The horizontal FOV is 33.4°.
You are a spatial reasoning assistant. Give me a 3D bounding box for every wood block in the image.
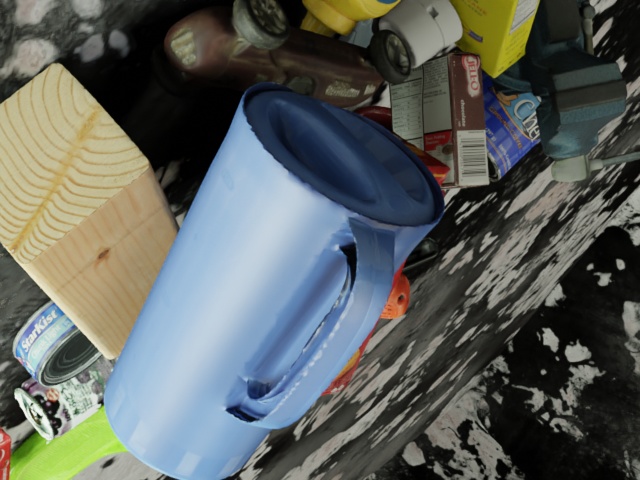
[{"bbox_3d":[-0.147,-0.007,0.676,0.090,0.090,0.206,-40,163,-12],"label":"wood block"}]

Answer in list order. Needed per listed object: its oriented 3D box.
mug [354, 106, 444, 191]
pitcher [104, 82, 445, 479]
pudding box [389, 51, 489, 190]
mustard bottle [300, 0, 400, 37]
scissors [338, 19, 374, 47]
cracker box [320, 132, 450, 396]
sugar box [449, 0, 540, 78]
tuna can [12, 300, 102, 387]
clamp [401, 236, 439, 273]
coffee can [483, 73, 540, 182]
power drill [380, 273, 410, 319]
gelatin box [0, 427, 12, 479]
[{"bbox_3d":[0.060,-0.060,1.008,0.082,0.117,0.093,-58,-173,51],"label":"mug"},{"bbox_3d":[-0.038,0.041,0.651,0.243,0.145,0.149,-58,168,27],"label":"pitcher"},{"bbox_3d":[0.100,-0.099,0.917,0.039,0.113,0.090,-3,-179,-30],"label":"pudding box"},{"bbox_3d":[0.048,-0.208,0.711,0.192,0.058,0.096,-50,156,20],"label":"mustard bottle"},{"bbox_3d":[0.019,-0.161,0.828,0.096,0.016,0.202,-41,163,-13],"label":"scissors"},{"bbox_3d":[-0.005,0.024,0.809,0.163,0.072,0.214,-4,124,-54],"label":"cracker box"},{"bbox_3d":[0.130,-0.211,0.839,0.048,0.093,0.176,-42,162,-12],"label":"sugar box"},{"bbox_3d":[-0.199,0.076,0.849,0.086,0.034,0.086,-40,163,-15],"label":"tuna can"},{"bbox_3d":[0.020,0.049,1.138,0.164,0.036,0.210,1,147,-47],"label":"clamp"},{"bbox_3d":[0.207,-0.147,1.155,0.140,0.103,0.103,-43,163,-5],"label":"coffee can"},{"bbox_3d":[-0.006,0.001,0.980,0.188,0.184,0.057,88,8,-51],"label":"power drill"},{"bbox_3d":[-0.300,0.198,0.906,0.073,0.030,0.089,-33,160,-35],"label":"gelatin box"}]
